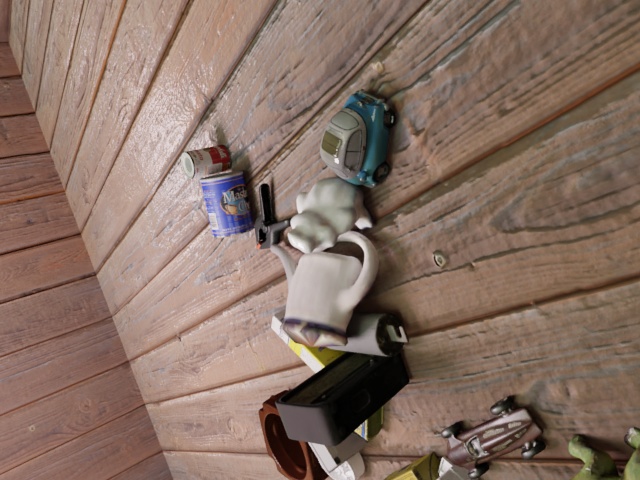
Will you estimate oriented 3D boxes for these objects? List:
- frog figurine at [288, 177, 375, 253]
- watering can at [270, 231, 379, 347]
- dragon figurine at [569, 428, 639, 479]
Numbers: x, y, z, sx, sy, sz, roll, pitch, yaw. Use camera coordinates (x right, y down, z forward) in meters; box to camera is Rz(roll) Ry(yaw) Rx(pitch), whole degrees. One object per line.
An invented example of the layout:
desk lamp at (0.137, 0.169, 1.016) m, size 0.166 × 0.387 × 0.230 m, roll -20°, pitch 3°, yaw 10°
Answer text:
frog figurine at (0.003, -0.046, 0.907) m, size 0.139 × 0.161 × 0.120 m, roll 33°, pitch 127°, yaw 40°
watering can at (-0.018, 0.091, 1.001) m, size 0.346 × 0.103 × 0.227 m, roll -7°, pitch 62°, yaw 52°
dragon figurine at (0.341, 0.310, 0.566) m, size 0.403 × 0.244 × 0.123 m, roll -42°, pitch 68°, yaw 53°
